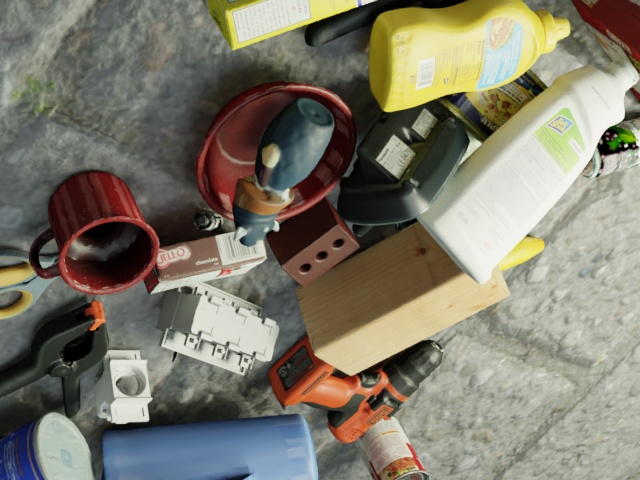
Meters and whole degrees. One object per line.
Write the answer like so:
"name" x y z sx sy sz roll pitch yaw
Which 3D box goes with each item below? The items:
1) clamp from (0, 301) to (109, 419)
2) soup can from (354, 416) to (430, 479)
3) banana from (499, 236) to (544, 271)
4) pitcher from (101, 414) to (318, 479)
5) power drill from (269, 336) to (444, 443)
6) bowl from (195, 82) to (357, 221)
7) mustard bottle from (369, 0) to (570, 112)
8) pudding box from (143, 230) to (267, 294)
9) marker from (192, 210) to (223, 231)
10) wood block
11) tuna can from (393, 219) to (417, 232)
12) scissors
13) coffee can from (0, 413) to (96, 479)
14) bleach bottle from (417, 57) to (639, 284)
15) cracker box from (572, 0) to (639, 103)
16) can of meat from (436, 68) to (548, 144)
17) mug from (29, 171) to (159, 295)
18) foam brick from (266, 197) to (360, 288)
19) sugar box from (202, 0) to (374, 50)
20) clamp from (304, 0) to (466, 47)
"clamp" -0.282 0.127 1.112 0.120 0.039 0.172 5 130 -38
"soup can" 0.094 0.292 1.425 0.068 0.102 0.068 -15 135 -16
"banana" 0.180 0.044 1.291 0.198 0.037 0.069 -33 155 5
"pitcher" -0.127 0.271 1.221 0.242 0.149 0.145 -7 138 -9
"power drill" 0.044 0.169 1.314 0.185 0.057 0.187 -44 136 15
"bowl" -0.048 -0.093 1.018 0.162 0.055 0.162 -15 135 -16
"mustard bottle" 0.142 -0.180 0.985 0.191 0.058 0.096 -13 137 -14
"pudding box" -0.118 0.021 1.069 0.113 0.039 0.090 -11 174 -18
"marker" -0.108 -0.019 1.027 0.020 0.020 0.121 -30 180 0
"wood block" 0.088 0.057 1.172 0.206 0.091 0.090 -29 146 18
"tuna can" 0.114 -0.042 1.171 0.086 0.034 0.086 -16 136 -16
"scissors" -0.255 0.036 1.057 0.201 0.016 0.096 -4 133 -26
"coffee can" -0.328 0.259 1.144 0.140 0.103 0.102 -25 139 12
"bleach bottle" 0.214 -0.077 1.046 0.251 0.068 0.102 -43 114 1
"cracker box" 0.368 -0.170 1.093 0.072 0.164 0.213 -42 137 10
"can of meat" 0.177 -0.143 1.075 0.102 0.057 0.084 38 98 -26
"mug" -0.215 -0.004 0.991 0.117 0.081 0.093 -28 137 -2
"foam brick" -0.007 0.001 1.132 0.078 0.051 0.053 -37 137 8
"sugar box" -0.009 -0.224 0.888 0.176 0.093 0.048 -19 137 -11
"clamp" 0.091 -0.232 0.977 0.164 0.036 0.210 9 128 -36
